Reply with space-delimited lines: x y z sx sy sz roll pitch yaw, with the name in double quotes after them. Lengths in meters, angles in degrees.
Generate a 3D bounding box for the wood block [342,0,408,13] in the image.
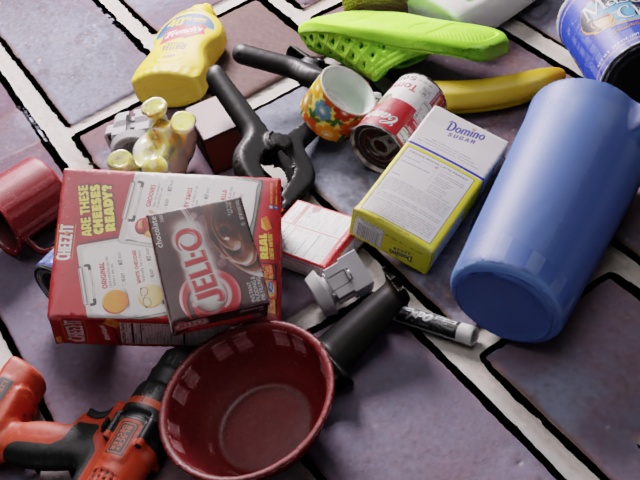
0.077 -0.368 1.427 0.090 0.091 0.206 -7 42 10 "wood block"

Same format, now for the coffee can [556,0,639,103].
0.329 -0.211 1.164 0.103 0.103 0.140 -15 42 2 "coffee can"

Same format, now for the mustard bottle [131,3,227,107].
-0.175 -0.254 1.410 0.096 0.058 0.191 -2 43 18 "mustard bottle"

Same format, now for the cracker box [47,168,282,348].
-0.144 0.019 1.030 0.213 0.072 0.164 2 60 -5 "cracker box"

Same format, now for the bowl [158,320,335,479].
-0.056 0.150 0.928 0.162 0.055 0.162 -12 48 14 "bowl"

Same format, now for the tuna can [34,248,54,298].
-0.251 0.047 1.091 0.086 0.086 0.033 18 53 33 "tuna can"

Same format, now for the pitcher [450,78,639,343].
0.209 -0.024 0.998 0.145 0.149 0.242 23 57 17 "pitcher"

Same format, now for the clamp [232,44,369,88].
-0.021 -0.205 1.292 0.120 0.039 0.172 -13 30 -43 "clamp"

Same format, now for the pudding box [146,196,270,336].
-0.102 0.023 0.966 0.090 0.039 0.113 -12 63 -13 "pudding box"

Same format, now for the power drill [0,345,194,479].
-0.218 0.160 0.979 0.188 0.057 0.184 7 47 25 "power drill"

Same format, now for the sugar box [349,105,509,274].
0.113 -0.054 1.094 0.093 0.048 0.176 30 54 14 "sugar box"

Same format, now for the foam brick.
-0.120 -0.126 1.258 0.051 0.053 0.078 -25 42 -9 "foam brick"

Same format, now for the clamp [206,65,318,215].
-0.060 -0.108 1.191 0.164 0.036 0.210 18 48 -13 "clamp"

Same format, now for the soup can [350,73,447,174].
0.089 -0.130 1.183 0.069 0.068 0.102 17 51 32 "soup can"

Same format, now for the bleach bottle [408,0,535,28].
0.235 -0.335 1.358 0.250 0.068 0.103 -35 53 -22 "bleach bottle"

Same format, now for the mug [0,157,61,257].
-0.330 -0.033 1.211 0.117 0.093 0.081 44 60 12 "mug"

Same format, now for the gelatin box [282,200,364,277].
-0.007 0.001 1.102 0.089 0.030 0.073 18 53 33 "gelatin box"

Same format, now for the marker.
0.091 0.074 0.999 0.121 0.020 0.020 16 51 31 "marker"

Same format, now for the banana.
0.179 -0.173 1.223 0.198 0.037 0.069 1 45 19 "banana"
